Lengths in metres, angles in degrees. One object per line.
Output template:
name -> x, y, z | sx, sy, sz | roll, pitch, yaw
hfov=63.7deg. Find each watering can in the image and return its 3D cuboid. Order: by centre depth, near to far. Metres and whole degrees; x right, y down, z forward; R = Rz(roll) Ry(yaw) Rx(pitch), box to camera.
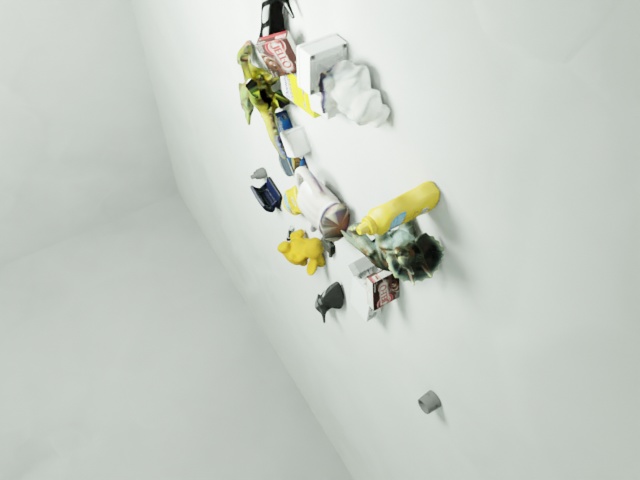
watering can -> 0.005, -0.080, 1.587 | 0.228, 0.105, 0.340 | 49, 165, 34

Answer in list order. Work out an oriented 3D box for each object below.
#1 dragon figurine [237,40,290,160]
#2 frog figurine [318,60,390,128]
dragon figurine -> -0.189, -0.426, 1.585 | 0.241, 0.122, 0.411 | 166, 93, -70
frog figurine -> 0.085, -0.324, 1.144 | 0.160, 0.125, 0.134 | 18, 133, 12
